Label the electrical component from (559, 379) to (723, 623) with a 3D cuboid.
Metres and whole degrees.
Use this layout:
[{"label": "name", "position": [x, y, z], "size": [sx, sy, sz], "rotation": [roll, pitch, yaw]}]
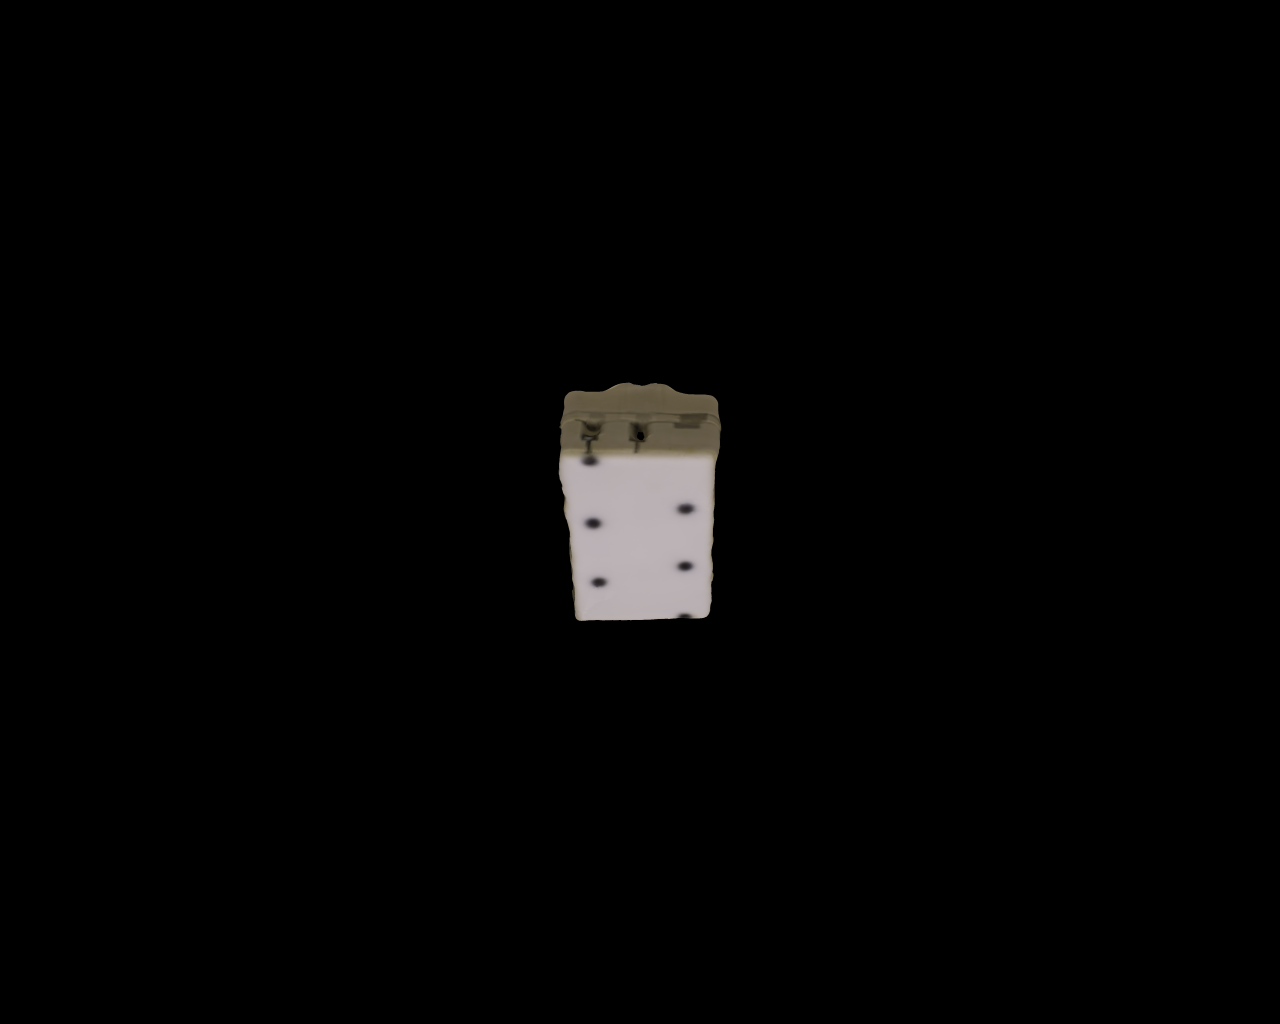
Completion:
[{"label": "electrical component", "position": [0.001, -0.003, 0.650], "size": [0.089, 0.062, 0.150], "rotation": [0, -43, 0]}]
